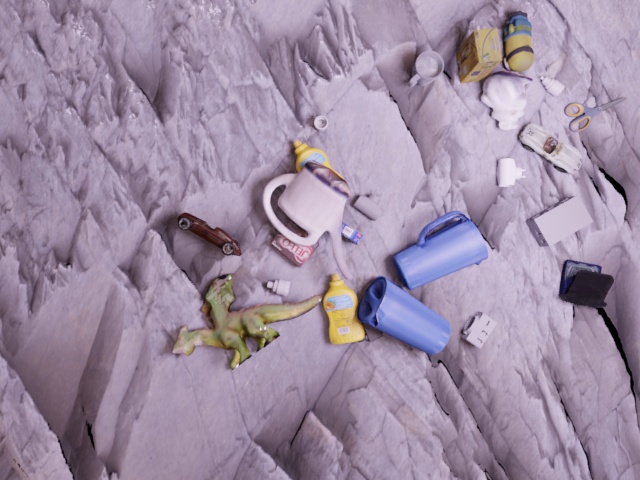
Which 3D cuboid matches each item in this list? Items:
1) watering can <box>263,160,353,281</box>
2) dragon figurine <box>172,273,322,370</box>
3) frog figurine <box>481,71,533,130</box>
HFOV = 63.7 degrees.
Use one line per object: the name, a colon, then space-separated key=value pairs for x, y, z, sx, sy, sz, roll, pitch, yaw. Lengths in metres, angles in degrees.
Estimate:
watering can: x=0.004 y=-0.070 z=1.394 sx=0.349 sy=0.223 sz=0.104 roll=39 pitch=10 yaw=11
dragon figurine: x=-0.220 y=0.200 z=1.411 sx=0.411 sy=0.244 sz=0.121 roll=-38 pitch=-11 yaw=-4
frog figurine: x=0.533 y=-0.404 z=1.497 sx=0.138 sy=0.158 sz=0.123 roll=18 pitch=9 yaw=33
